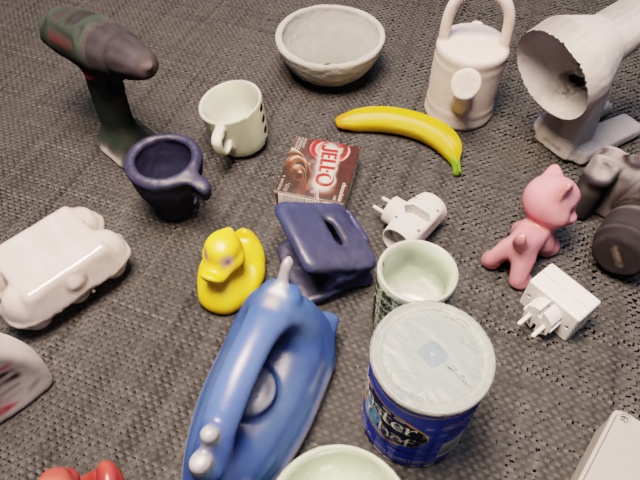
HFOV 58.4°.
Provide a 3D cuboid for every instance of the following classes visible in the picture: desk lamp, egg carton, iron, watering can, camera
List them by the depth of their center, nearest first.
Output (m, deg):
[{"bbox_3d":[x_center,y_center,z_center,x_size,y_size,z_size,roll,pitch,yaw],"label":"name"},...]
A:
[{"bbox_3d":[-0.067,0.142,0.515,0.118,0.141,0.258,15,54,12],"label":"iron"},{"bbox_3d":[-0.296,0.030,0.645,0.107,0.069,0.150,37,61,25],"label":"egg carton"},{"bbox_3d":[0.367,-0.035,0.678,0.142,0.101,0.137,34,60,23],"label":"camera"},{"bbox_3d":[0.348,-0.208,0.740,0.203,0.214,0.117,-25,57,-18],"label":"desk lamp"},{"bbox_3d":[0.208,-0.249,0.783,0.101,0.194,0.172,-5,53,-4],"label":"watering can"}]

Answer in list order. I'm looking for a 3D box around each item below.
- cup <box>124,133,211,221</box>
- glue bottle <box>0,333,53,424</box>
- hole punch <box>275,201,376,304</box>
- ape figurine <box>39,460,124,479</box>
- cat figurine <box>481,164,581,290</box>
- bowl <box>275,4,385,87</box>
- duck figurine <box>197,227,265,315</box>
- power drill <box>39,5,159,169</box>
[{"bbox_3d":[-0.173,-0.064,0.702,0.117,0.095,0.092,30,58,21],"label":"cup"},{"bbox_3d":[-0.310,0.108,0.520,0.037,0.173,0.078,35,60,24],"label":"glue bottle"},{"bbox_3d":[0.006,0.002,0.654,0.101,0.091,0.108,-19,55,-14],"label":"hole punch"},{"bbox_3d":[-0.211,0.220,0.485,0.078,0.092,0.076,-10,53,-8],"label":"ape figurine"},{"bbox_3d":[0.252,-0.024,0.658,0.067,0.118,0.128,34,60,24],"label":"cat figurine"},{"bbox_3d":[0.016,-0.290,0.889,0.167,0.075,0.167,0,52,0],"label":"bowl"},{"bbox_3d":[-0.103,0.020,0.643,0.077,0.086,0.105,16,54,12],"label":"duck figurine"},{"bbox_3d":[-0.261,-0.193,0.729,0.229,0.208,0.076,36,61,24],"label":"power drill"}]
